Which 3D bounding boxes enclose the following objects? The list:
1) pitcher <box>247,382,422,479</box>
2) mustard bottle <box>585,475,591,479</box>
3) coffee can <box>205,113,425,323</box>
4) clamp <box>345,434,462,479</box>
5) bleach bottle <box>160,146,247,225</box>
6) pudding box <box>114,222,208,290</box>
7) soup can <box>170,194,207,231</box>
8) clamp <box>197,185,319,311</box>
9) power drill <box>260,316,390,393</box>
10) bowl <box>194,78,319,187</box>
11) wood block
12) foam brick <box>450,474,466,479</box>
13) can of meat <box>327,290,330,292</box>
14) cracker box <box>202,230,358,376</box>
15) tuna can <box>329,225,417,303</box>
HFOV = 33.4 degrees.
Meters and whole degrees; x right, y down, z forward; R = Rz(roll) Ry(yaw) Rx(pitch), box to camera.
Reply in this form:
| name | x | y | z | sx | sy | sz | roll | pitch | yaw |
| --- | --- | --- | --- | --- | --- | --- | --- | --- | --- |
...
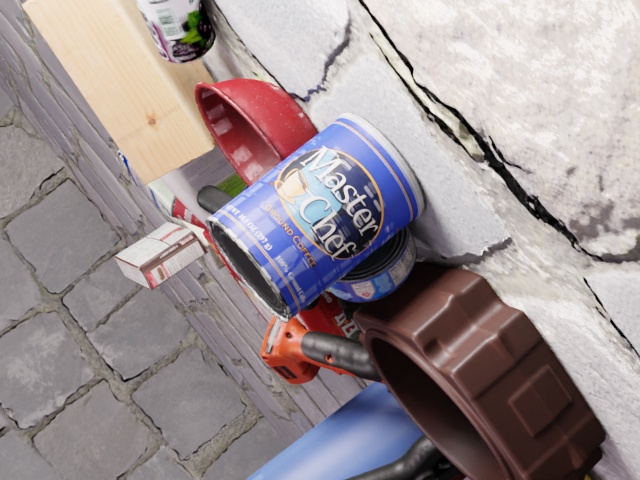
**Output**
| name | x | y | z | sx | sy | sz | roll | pitch | yaw |
| --- | --- | --- | --- | --- | --- | --- | --- | --- | --- |
| pitcher | 0.039 | 0.263 | 1.219 | 0.149 | 0.242 | 0.145 | 58 | 169 | -6 |
| mustard bottle | 0.257 | 0.279 | 0.939 | 0.192 | 0.058 | 0.096 | 47 | 154 | 16 |
| coffee can | -0.004 | -0.018 | 0.834 | 0.103 | 0.140 | 0.103 | 48 | 167 | 15 |
| clamp | 0.107 | 0.248 | 1.130 | 0.120 | 0.171 | 0.039 | 52 | -170 | -53 |
| bleach bottle | -0.114 | -0.059 | 1.156 | 0.251 | 0.102 | 0.068 | 54 | 178 | 5 |
| pudding box | -0.208 | 0.019 | 1.382 | 0.039 | 0.090 | 0.114 | 61 | 161 | -18 |
| soup can | -0.111 | -0.038 | 1.219 | 0.102 | 0.068 | 0.068 | 23 | 163 | 5 |
| clamp | -0.051 | -0.007 | 0.994 | 0.164 | 0.036 | 0.210 | 44 | 167 | 2 |
| power drill | 0.046 | 0.134 | 1.105 | 0.188 | 0.057 | 0.184 | 8 | 155 | 26 |
| bowl | -0.043 | -0.089 | 0.960 | 0.162 | 0.055 | 0.162 | 48 | 166 | 15 |
| wood block | -0.182 | -0.172 | 1.044 | 0.206 | 0.091 | 0.090 | 58 | -155 | -16 |
| foam brick | 0.141 | 0.292 | 1.375 | 0.051 | 0.053 | 0.078 | 55 | 167 | -15 |
| can of meat | -0.007 | 0.001 | 1.086 | 0.084 | 0.057 | 0.102 | 54 | 167 | -21 |
| cracker box | -0.039 | 0.054 | 1.299 | 0.164 | 0.072 | 0.214 | 57 | 165 | -27 |
| tuna can | 0.037 | 0.010 | 0.894 | 0.086 | 0.086 | 0.033 | 39 | 164 | 43 |
